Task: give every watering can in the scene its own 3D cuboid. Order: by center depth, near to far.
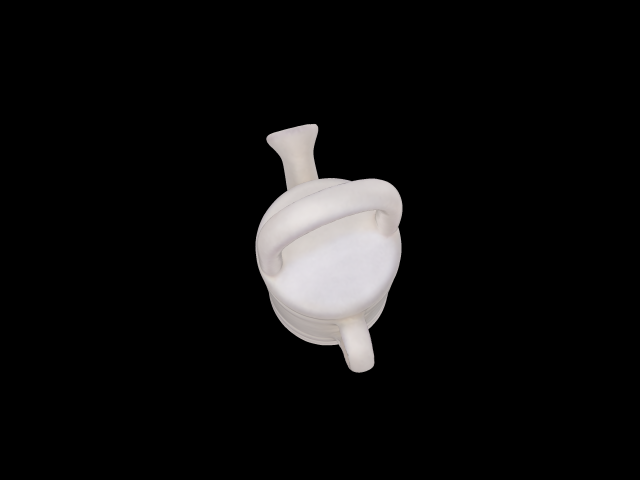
[{"bbox_3d":[0.002,0.002,0.400,0.101,0.194,0.172,-37,75,-12],"label":"watering can"}]
